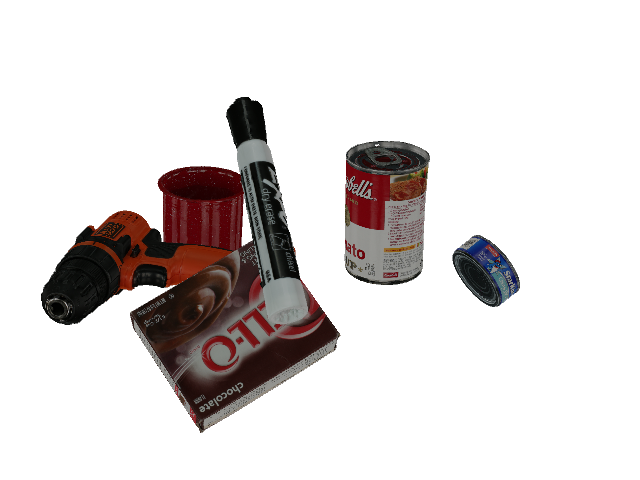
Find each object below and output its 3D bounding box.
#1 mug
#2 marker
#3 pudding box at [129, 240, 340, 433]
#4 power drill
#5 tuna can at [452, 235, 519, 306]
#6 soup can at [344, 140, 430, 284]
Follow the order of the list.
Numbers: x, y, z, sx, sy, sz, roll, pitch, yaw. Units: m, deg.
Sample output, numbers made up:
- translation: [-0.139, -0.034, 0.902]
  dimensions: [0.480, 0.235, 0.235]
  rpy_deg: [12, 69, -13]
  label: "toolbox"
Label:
- translation: [-0.120, -0.028, 1.115]
  dimensions: [0.093, 0.081, 0.117]
  rpy_deg: [7, 26, 5]
  label: "mug"
- translation: [-0.027, -0.018, 0.513]
  dimensions: [0.020, 0.121, 0.020]
  rpy_deg: [-11, -27, -6]
  label: "marker"
- translation: [-0.057, 0.062, 0.720]
  dimensions: [0.113, 0.090, 0.039]
  rpy_deg: [-32, -20, -15]
  label: "pudding box"
- translation: [-0.121, 0.032, 0.892]
  dimensions: [0.187, 0.057, 0.184]
  rpy_deg: [12, 23, 4]
  label: "power drill"
- translation: [0.198, 0.038, 1.285]
  dimensions: [0.033, 0.086, 0.086]
  rpy_deg: [-36, 10, -15]
  label: "tuna can"
- translation: [0.054, -0.023, 0.880]
  dimensions: [0.068, 0.102, 0.068]
  rpy_deg: [0, 26, 0]
  label: "soup can"
